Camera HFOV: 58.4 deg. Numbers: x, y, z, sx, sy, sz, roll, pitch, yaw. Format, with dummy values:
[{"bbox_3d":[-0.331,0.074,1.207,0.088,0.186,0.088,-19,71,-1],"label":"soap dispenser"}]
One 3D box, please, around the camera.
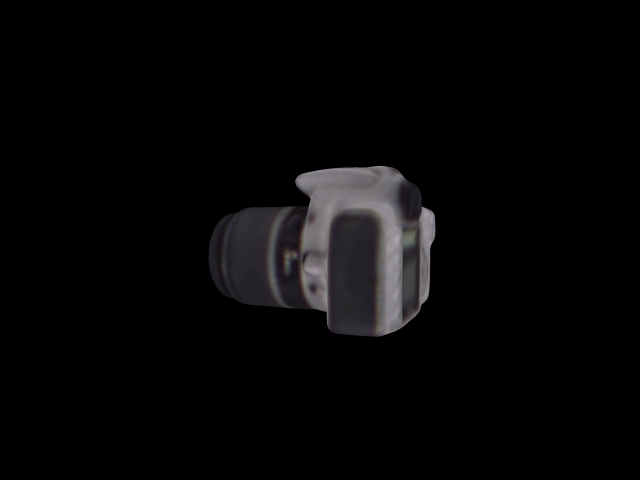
[{"bbox_3d":[0.004,0.001,0.400,0.136,0.101,0.143,1,4,20],"label":"camera"}]
